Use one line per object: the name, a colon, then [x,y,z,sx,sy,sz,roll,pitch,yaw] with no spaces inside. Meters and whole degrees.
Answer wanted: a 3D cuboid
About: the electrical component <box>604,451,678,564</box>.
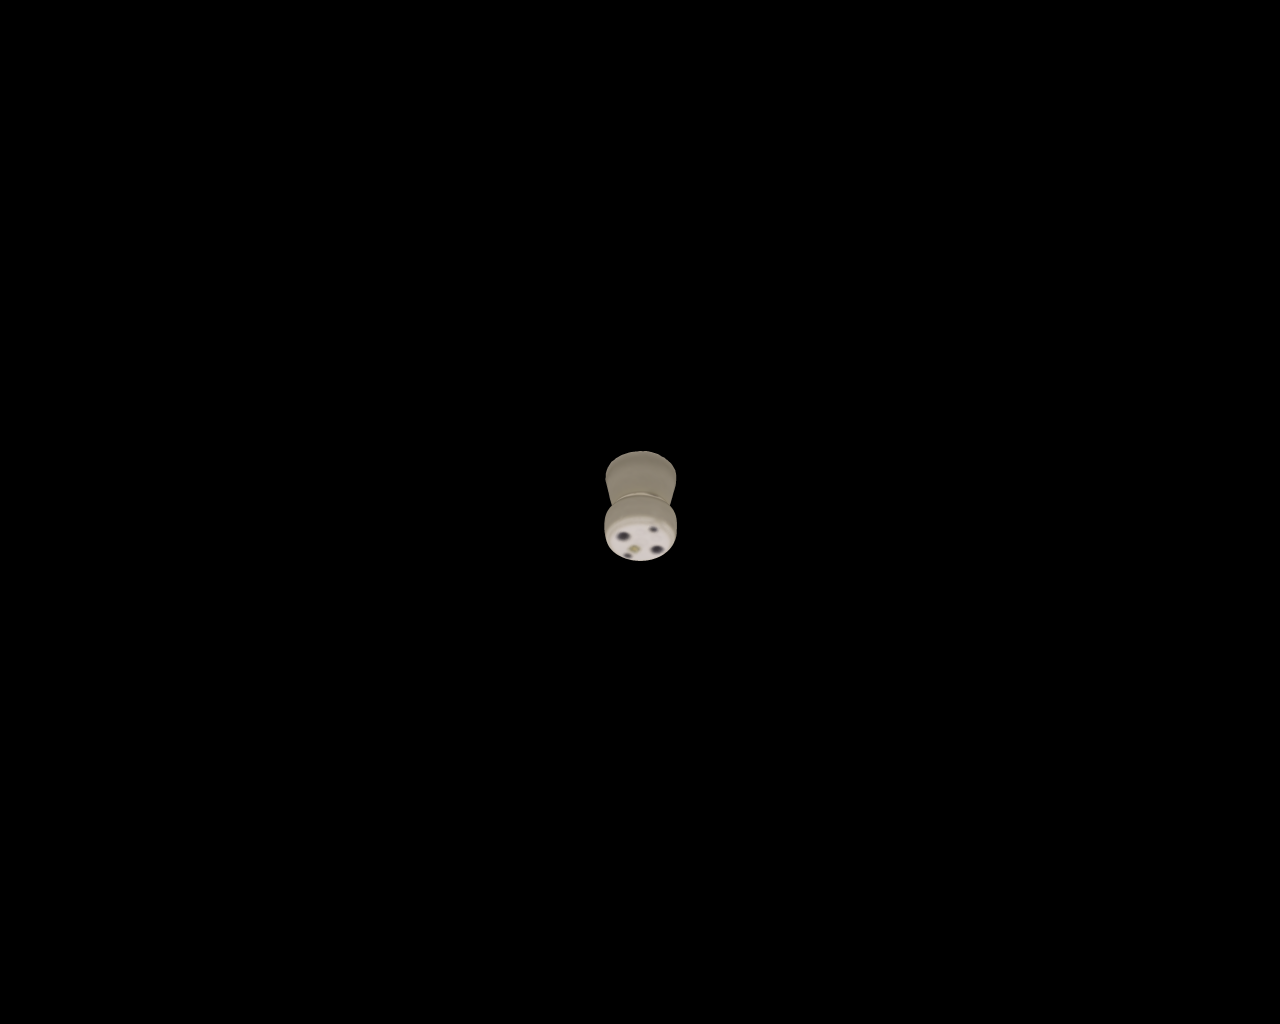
electrical component: [0.001,-0.003,0.650,0.045,0.055,0.044,0,-40,0]
